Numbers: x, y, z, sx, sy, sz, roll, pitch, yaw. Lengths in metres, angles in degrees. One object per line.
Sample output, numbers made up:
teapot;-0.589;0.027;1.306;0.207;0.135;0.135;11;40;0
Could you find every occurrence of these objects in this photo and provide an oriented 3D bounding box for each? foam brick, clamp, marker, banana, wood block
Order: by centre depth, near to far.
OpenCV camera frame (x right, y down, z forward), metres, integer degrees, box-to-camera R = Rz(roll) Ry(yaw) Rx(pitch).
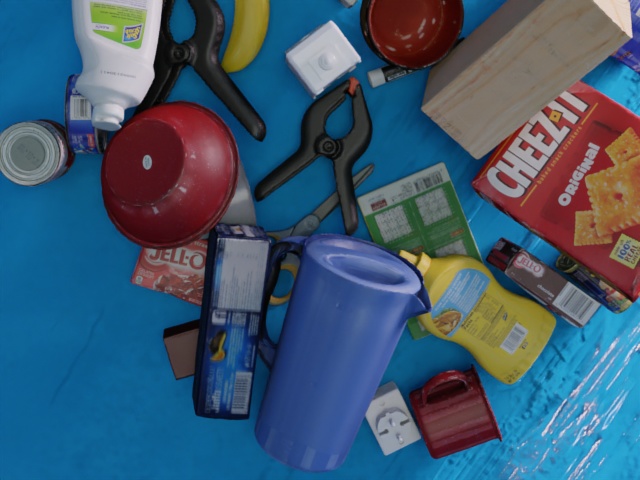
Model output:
wood block;0.211;-0.190;1.104;0.090;0.090;0.206;39;125;-16
clamp;-0.153;-0.192;1.147;0.165;0.036;0.210;-12;91;15
banana;-0.089;-0.268;1.150;0.069;0.037;0.198;1;97;-5
clamp;0.017;-0.091;1.176;0.120;0.039;0.171;30;93;-3
marker;0.111;-0.198;1.183;0.121;0.020;0.020;-20;98;-1
foam brick;-0.131;0.117;1.188;0.078;0.053;0.051;-16;99;-2

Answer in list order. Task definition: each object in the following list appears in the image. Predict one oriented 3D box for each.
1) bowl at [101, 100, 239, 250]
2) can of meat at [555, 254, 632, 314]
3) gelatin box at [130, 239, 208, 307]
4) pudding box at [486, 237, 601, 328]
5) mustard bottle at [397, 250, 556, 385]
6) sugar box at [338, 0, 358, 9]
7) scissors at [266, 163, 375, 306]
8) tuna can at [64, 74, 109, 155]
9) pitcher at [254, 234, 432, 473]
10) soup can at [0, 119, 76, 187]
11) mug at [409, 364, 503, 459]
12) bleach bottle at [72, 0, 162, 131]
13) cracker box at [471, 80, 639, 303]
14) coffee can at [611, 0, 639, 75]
bowl;-0.166;-0.073;1.092;0.162;0.055;0.162;-4;78;19
can of meat;0.334;0.021;1.211;0.084;0.057;0.102;40;93;-10
gelatin box;-0.157;0.026;1.186;0.089;0.030;0.073;20;95;-7
pudding box;0.247;0.046;1.190;0.113;0.090;0.039;37;95;-9
mustard bottle;0.161;0.072;1.187;0.191;0.058;0.096;35;92;-9
sugar box;-0.003;-0.342;1.143;0.176;0.048;0.093;40;92;-7
scissors;-0.008;0.001;1.201;0.201;0.016;0.096;-27;97;0
tuna can;-0.246;-0.133;1.130;0.033;0.086;0.086;0;97;-3
pitcher;0.003;0.119;1.150;0.144;0.149;0.243;8;112;-28
soup can;-0.299;-0.093;1.123;0.068;0.102;0.068;0;97;-4
mug;0.147;0.189;1.195;0.081;0.093;0.117;-21;135;3
bleach bottle;-0.214;-0.235;1.088;0.102;0.068;0.251;5;76;-8
cracker box;0.297;-0.060;1.149;0.214;0.072;0.164;37;93;18
coffee can;0.320;-0.256;1.150;0.140;0.103;0.103;31;94;-8
